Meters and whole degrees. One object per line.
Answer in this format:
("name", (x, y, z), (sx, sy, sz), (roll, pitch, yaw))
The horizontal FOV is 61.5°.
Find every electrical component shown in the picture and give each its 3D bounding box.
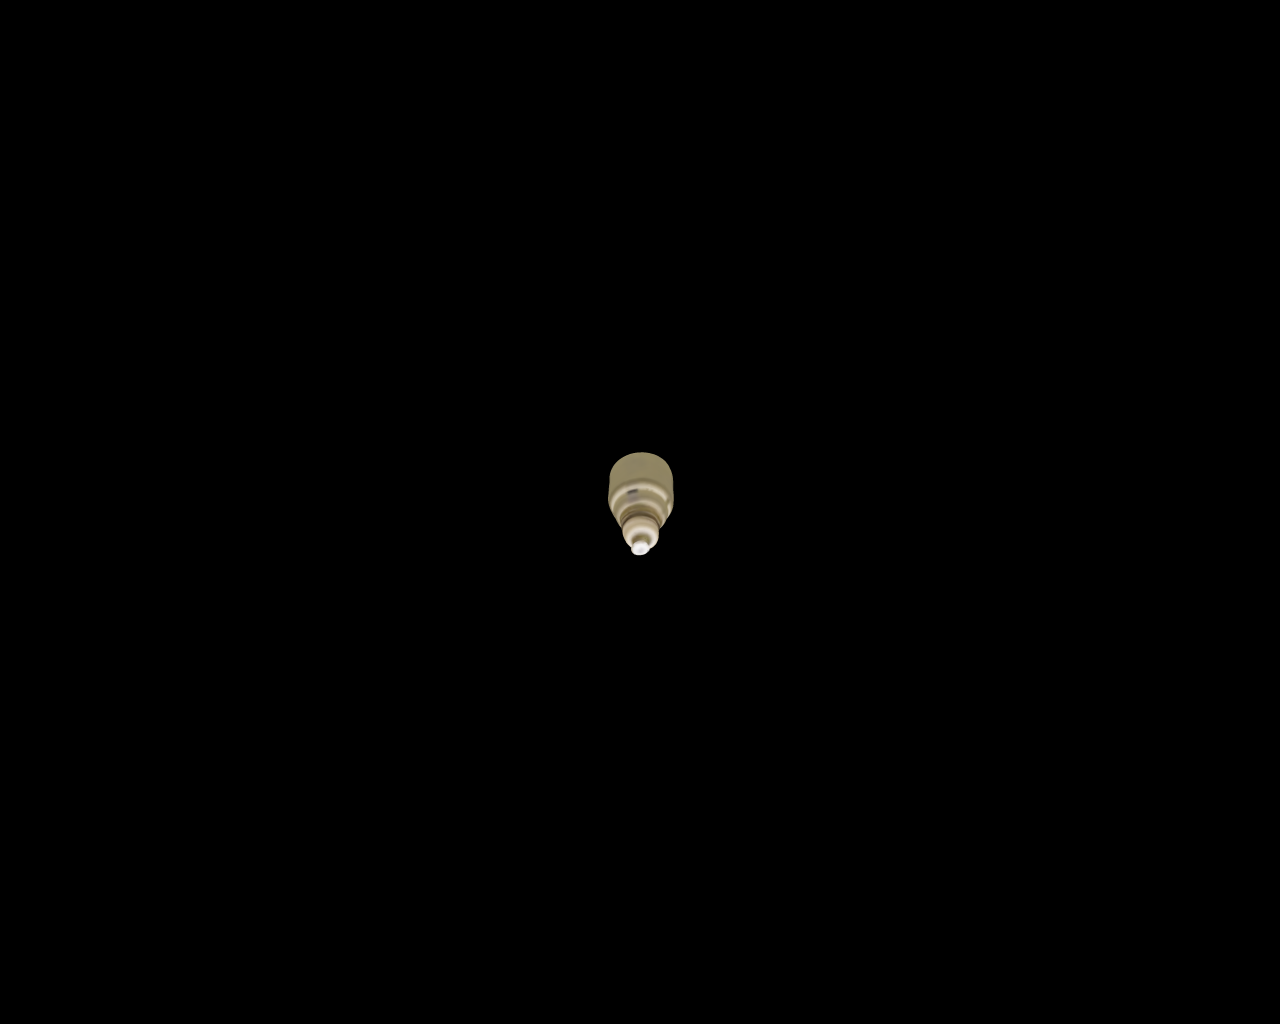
("electrical component", (0.001, -0.003, 0.650), (0.040, 0.040, 0.078), (0, 41, 0))
